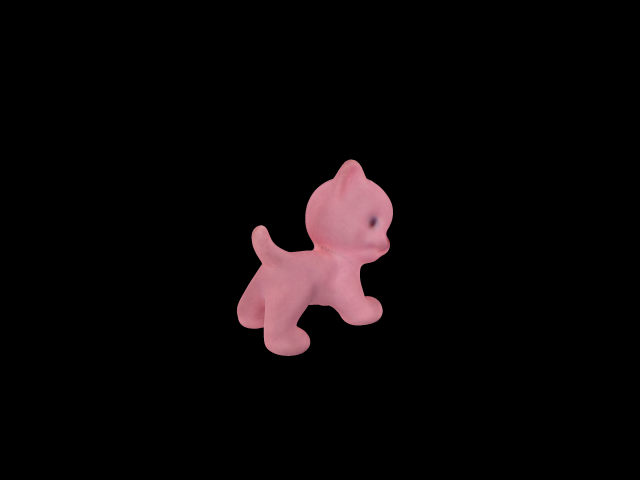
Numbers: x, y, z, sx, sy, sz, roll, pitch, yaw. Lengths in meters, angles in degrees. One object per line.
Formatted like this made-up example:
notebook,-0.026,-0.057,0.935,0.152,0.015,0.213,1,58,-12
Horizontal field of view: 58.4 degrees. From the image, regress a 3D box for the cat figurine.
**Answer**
cat figurine,0.004,0.001,0.400,0.128,0.118,0.067,-17,27,-37
